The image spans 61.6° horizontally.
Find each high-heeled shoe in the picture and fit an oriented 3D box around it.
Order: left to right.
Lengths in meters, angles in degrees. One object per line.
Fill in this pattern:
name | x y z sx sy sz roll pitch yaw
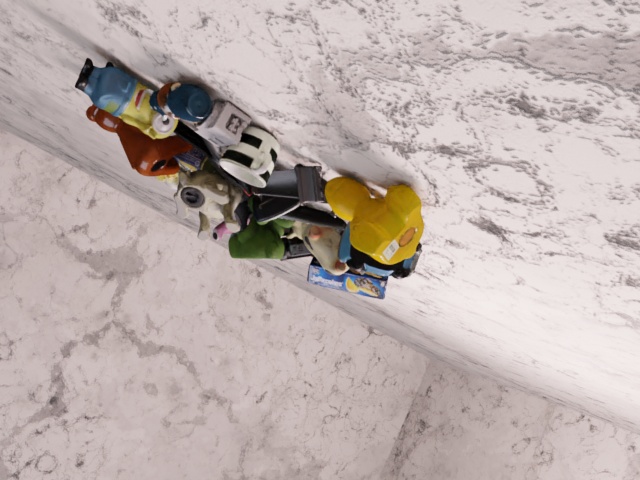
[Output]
high-heeled shoe | -0.126 -0.080 1.356 0.086 0.145 0.248 -5 180 39

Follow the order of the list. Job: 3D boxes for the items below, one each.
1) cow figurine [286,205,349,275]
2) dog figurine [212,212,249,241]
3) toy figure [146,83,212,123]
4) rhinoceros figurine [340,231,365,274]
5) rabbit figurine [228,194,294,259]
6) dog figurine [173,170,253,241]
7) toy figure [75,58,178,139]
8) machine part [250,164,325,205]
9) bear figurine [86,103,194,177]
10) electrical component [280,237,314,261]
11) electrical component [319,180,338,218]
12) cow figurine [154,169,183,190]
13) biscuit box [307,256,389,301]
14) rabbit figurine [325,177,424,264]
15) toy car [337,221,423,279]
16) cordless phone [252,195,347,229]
cow figurine | -0.003 -0.004 1.225 0.195 0.085 0.127 50 155 4
dog figurine | -0.178 -0.059 1.443 0.109 0.191 0.219 14 -162 39
toy figure | -0.227 -0.220 0.863 0.058 0.064 0.155 -12 -158 -37
rhinoceros figurine | 0.077 0.029 1.297 0.112 0.073 0.190 29 169 -21
rabbit figurine | -0.135 -0.041 1.219 0.121 0.170 0.159 2 176 -25
dog figurine | -0.222 -0.117 1.140 0.121 0.191 0.172 -6 130 13
toy figure | -0.332 -0.245 0.939 0.180 0.082 0.089 25 -171 -32
machine part | -0.060 -0.098 0.948 0.139 0.039 0.084 5 123 18
bear figurine | -0.373 -0.225 1.098 0.196 0.120 0.132 50 -144 9
electrical component | -0.049 0.016 1.339 0.115 0.058 0.134 -10 -177 -3
electrical component | 0.001 -0.084 1.007 0.102 0.045 0.078 34 165 -37
cow figurine | -0.380 -0.156 1.517 0.167 0.068 0.098 33 174 -14
biscuit box | 0.071 0.093 1.360 0.203 0.059 0.063 11 -154 7
rabbit figurine | 0.086 -0.046 0.884 0.173 0.122 0.162 37 -175 28
toy car | 0.119 0.011 1.078 0.162 0.109 0.103 15 -167 -2
cordless phone | -0.041 -0.065 1.089 0.184 0.088 0.147 15 -171 -13
